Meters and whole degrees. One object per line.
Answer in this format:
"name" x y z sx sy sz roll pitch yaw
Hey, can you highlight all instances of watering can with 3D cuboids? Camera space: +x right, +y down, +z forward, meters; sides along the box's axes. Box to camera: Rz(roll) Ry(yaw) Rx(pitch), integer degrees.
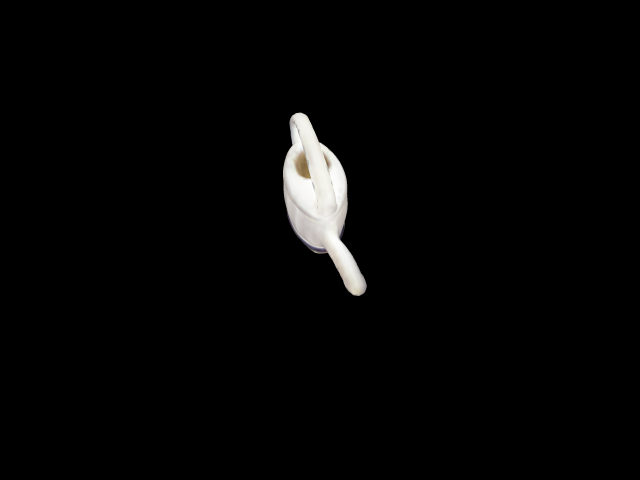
"watering can" 0.003 -0.043 0.850 0.104 0.354 0.220 -14 -25 -6
